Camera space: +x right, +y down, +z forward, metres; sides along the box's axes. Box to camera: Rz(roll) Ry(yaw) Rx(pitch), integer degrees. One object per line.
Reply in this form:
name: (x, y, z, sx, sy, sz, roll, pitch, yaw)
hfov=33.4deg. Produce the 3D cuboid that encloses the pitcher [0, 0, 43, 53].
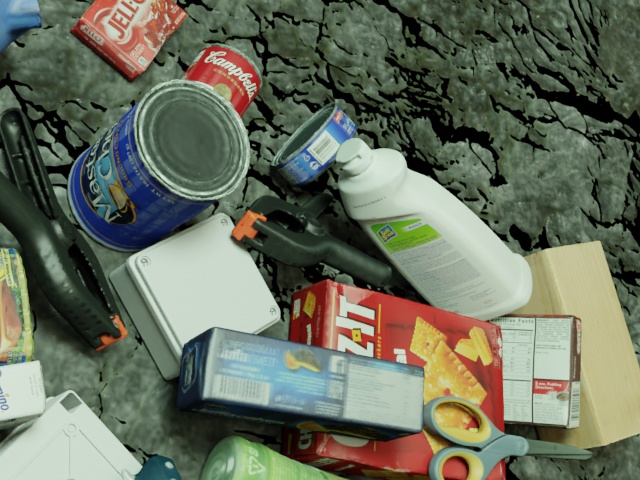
pitcher: (-0.342, -0.142, 0.796, 0.145, 0.149, 0.242, 52, 54, -28)

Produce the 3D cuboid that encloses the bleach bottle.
bleach bottle: (0.102, -0.013, 1.018, 0.250, 0.103, 0.068, 45, 34, -37)

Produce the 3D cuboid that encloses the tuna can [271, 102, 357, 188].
tuna can: (-0.005, -0.091, 1.026, 0.033, 0.086, 0.086, 45, 54, -15)

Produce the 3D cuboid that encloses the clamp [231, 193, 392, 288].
clamp: (-0.006, 0.001, 0.971, 0.120, 0.039, 0.171, 43, 25, 25)

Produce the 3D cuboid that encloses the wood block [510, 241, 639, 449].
wood block: (0.269, 0.114, 1.139, 0.090, 0.090, 0.206, -8, 78, -37)

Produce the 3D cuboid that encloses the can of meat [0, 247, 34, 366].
can of meat: (-0.269, 0.055, 0.808, 0.083, 0.058, 0.102, 0, 73, -37)

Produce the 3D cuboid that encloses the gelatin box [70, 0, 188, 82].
gelatin box: (-0.175, -0.201, 0.984, 0.073, 0.030, 0.089, 40, 54, -16)

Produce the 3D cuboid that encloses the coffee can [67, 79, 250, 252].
coffee can: (-0.136, -0.058, 0.887, 0.102, 0.141, 0.103, 13, 66, -31)

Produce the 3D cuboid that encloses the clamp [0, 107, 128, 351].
clamp: (-0.217, -0.004, 0.834, 0.210, 0.036, 0.164, 63, 7, -8)

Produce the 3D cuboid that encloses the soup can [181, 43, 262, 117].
soup can: (-0.105, -0.122, 0.980, 0.068, 0.069, 0.102, 40, 56, -17)

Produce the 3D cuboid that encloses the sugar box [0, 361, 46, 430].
sugar box: (-0.290, 0.123, 0.744, 0.175, 0.094, 0.048, -2, 75, -35)

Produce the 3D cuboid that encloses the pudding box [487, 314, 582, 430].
pudding box: (0.214, 0.131, 1.077, 0.039, 0.090, 0.113, 16, 76, -61)

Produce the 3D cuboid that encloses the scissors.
scissors: (0.173, 0.208, 0.993, 0.201, 0.016, 0.096, 28, 65, -23)

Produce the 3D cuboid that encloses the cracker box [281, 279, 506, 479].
cracker box: (0.075, 0.141, 1.005, 0.213, 0.072, 0.164, 16, 65, -29)
